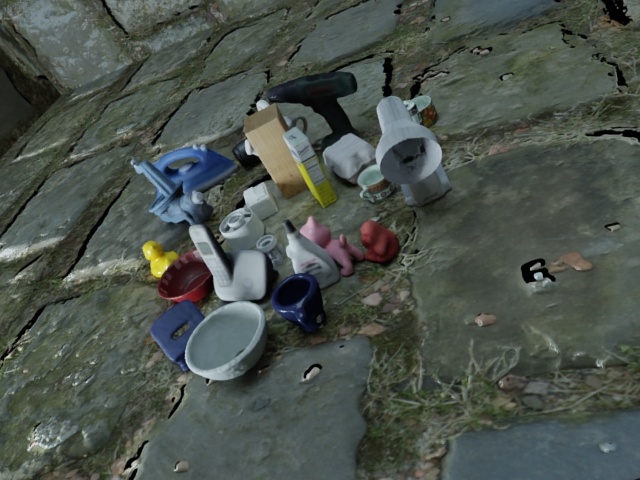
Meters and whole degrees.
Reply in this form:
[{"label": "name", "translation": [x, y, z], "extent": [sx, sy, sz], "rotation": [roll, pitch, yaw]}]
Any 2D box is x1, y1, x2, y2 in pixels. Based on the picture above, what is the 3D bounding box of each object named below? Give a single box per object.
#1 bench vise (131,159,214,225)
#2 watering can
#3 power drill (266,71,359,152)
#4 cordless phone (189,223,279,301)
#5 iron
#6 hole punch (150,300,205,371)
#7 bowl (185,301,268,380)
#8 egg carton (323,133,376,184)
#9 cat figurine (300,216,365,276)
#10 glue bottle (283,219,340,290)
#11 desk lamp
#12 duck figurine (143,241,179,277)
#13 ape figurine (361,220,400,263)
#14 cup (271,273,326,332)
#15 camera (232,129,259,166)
[{"label": "bench vise", "translation": [-0.392, -0.138, 1.523], "extent": [0.206, 0.220, 0.121], "rotation": [-11, 40, 26]}, {"label": "watering can", "translation": [-0.115, -0.279, 1.513], "extent": [0.100, 0.195, 0.173], "rotation": [14, 55, 46]}, {"label": "power drill", "translation": [0.003, -0.335, 1.482], "extent": [0.229, 0.209, 0.075], "rotation": [-17, 37, 20]}, {"label": "cordless phone", "translation": [-0.183, 0.040, 1.179], "extent": [0.147, 0.185, 0.094], "rotation": [-6, 42, 32]}, {"label": "iron", "translation": [-0.384, -0.216, 1.683], "extent": [0.258, 0.142, 0.118], "rotation": [-23, 36, 11]}, {"label": "hole punch", "translation": [-0.267, 0.187, 1.143], "extent": [0.109, 0.091, 0.100], "rotation": [-41, 36, -14]}, {"label": "bowl", "translation": [-0.160, 0.199, 1.064], "extent": [0.167, 0.075, 0.167], "rotation": [-20, 36, 16]}, {"label": "egg carton", "translation": [0.073, -0.197, 1.381], "extent": [0.107, 0.070, 0.150], "rotation": [-36, 35, -7]}, {"label": "cat figurine", "translation": [0.010, 0.004, 1.138], "extent": [0.127, 0.118, 0.067], "rotation": [8, 51, 42]}, {"label": "glue bottle", "translation": [-0.028, 0.026, 1.091], "extent": [0.078, 0.174, 0.037], "rotation": [-27, 35, 6]}, {"label": "desk lamp", "translation": [0.178, -0.170, 1.143], "extent": [0.117, 0.214, 0.203], "rotation": [-23, 36, 12]}, {"label": "duck figurine", "translation": [-0.403, 0.040, 1.430], "extent": [0.104, 0.086, 0.078], "rotation": [14, 55, 46]}, {"label": "ape figurine", "translation": [0.107, -0.001, 1.095], "extent": [0.076, 0.092, 0.077], "rotation": [-24, 35, 10]}, {"label": "cup", "translation": [-0.026, 0.128, 1.032], "extent": [0.091, 0.095, 0.117], "rotation": [-29, 35, 4]}, {"label": "camera", "translation": [-0.195, -0.288, 1.666], "extent": [0.137, 0.101, 0.142], "rotation": [-37, 35, -8]}]
